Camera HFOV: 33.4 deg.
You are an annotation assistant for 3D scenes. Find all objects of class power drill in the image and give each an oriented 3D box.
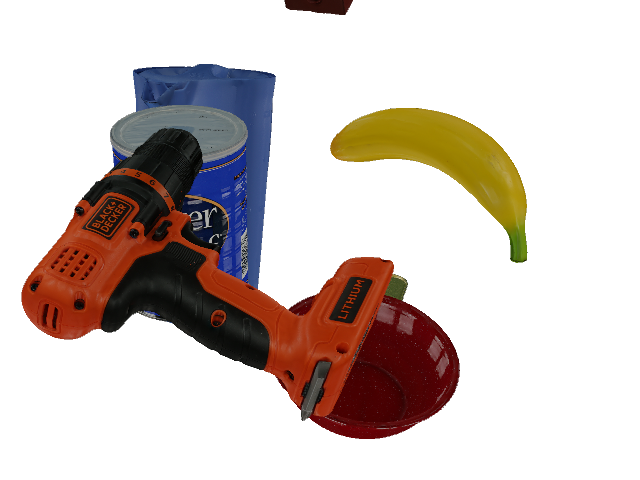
[{"bbox_3d":[-0.056,0.014,0.634,0.188,0.057,0.184,21,43,6],"label":"power drill"}]

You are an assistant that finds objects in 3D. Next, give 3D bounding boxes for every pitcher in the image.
[{"bbox_3d":[-0.107,-0.048,1.032,0.149,0.243,0.145,-2,15,-16],"label":"pitcher"}]

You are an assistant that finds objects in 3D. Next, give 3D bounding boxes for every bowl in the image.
[{"bbox_3d":[0.034,0.115,0.907,0.162,0.055,0.162,5,39,-4],"label":"bowl"}]

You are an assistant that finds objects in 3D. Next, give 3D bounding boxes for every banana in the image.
[{"bbox_3d":[0.076,-0.056,0.743,0.037,0.070,0.198,12,17,-44],"label":"banana"}]

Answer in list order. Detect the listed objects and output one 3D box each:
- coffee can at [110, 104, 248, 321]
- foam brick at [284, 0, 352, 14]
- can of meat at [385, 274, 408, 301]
[{"bbox_3d":[-0.107,-0.022,0.832,0.103,0.140,0.103,1,28,-1],"label":"coffee can"},{"bbox_3d":[-0.001,-0.223,0.833,0.053,0.051,0.078,9,-36,17],"label":"foam brick"},{"bbox_3d":[0.065,0.097,1.274,0.057,0.084,0.102,12,26,8],"label":"can of meat"}]
